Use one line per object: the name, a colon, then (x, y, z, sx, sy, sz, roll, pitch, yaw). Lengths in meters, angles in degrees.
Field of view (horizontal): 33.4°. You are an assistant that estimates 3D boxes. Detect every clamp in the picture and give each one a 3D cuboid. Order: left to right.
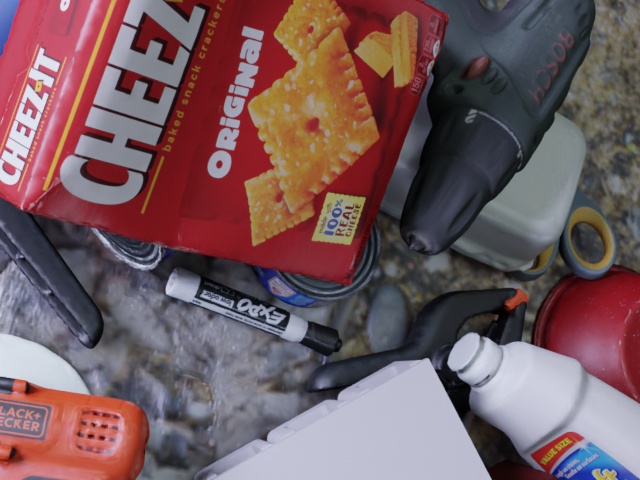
clamp: (-0.217, -0.031, 0.601, 0.164, 0.036, 0.210, -6, 77, -27)
clamp: (0.073, 0.084, 0.714, 0.120, 0.039, 0.171, 46, 63, -15)

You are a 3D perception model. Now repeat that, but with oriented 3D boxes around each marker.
marker: (-0.039, 0.047, 0.679, 0.121, 0.020, 0.020, 23, 67, -19)

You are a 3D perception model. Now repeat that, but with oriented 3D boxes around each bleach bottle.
bleach bottle: (0.182, 0.139, 0.707, 0.250, 0.103, 0.068, 35, 55, -18)

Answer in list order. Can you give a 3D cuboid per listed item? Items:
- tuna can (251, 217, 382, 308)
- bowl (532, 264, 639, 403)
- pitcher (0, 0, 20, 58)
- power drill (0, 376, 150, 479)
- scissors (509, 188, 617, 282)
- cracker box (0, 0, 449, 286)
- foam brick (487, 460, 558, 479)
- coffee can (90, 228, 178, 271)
tuna can: (-0.005, 0.001, 0.700, 0.086, 0.034, 0.086, 7, 73, -25)
bowl: (0.237, 0.090, 0.785, 0.161, 0.055, 0.162, 7, 73, -25)
pitcher: (-0.135, -0.163, 0.554, 0.242, 0.149, 0.145, -40, 65, -16)
power drill: (-0.187, 0.153, 0.519, 0.184, 0.057, 0.187, 8, 67, -4)
scissors: (0.191, -0.053, 0.814, 0.096, 0.016, 0.201, 21, 66, -2)
cracker box: (-0.044, -0.076, 0.535, 0.213, 0.072, 0.164, 15, 99, -46)
foam brick: (0.126, 0.192, 0.692, 0.051, 0.053, 0.078, -18, 99, -29)
coffee can: (-0.074, -0.061, 0.643, 0.140, 0.103, 0.103, -36, 93, -30)
